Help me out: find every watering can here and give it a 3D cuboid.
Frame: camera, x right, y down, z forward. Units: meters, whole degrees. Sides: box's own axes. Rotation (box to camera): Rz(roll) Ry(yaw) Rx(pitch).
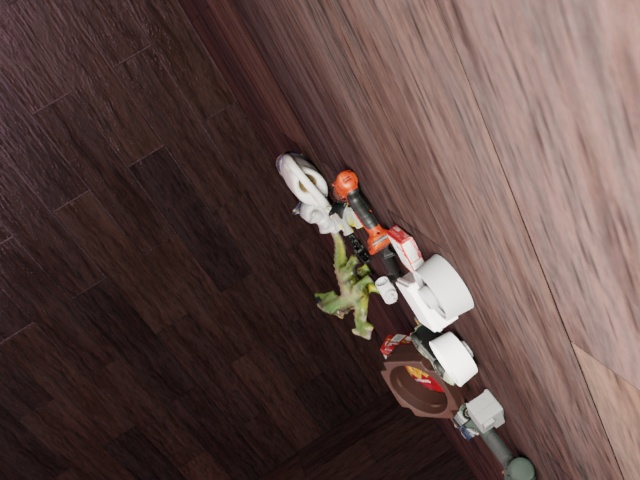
[{"bbox_3d":[-0.024,-0.159,1.631,0.342,0.104,0.228,48,-176,-38],"label":"watering can"}]

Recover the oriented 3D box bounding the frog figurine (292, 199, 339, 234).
[{"bbox_3d":[0.005,-0.088,1.751,0.161,0.121,0.138,38,-156,19],"label":"frog figurine"}]

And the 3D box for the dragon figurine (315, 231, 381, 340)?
[{"bbox_3d":[0.077,0.164,1.822,0.415,0.241,0.122,54,-166,18],"label":"dragon figurine"}]
